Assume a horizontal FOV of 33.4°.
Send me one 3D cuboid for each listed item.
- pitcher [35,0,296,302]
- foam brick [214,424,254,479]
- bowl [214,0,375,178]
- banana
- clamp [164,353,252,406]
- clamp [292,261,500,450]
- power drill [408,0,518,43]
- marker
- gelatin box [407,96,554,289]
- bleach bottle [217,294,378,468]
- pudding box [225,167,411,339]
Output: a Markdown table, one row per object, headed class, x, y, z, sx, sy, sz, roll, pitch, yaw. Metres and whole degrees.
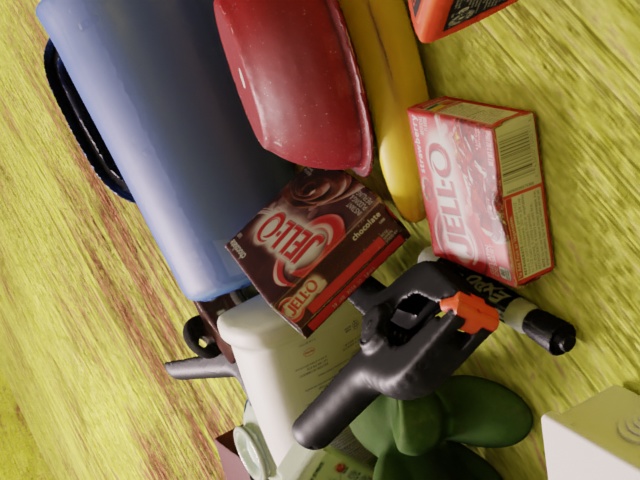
| class | x | y | z | sx | sy | sz | roll | pitch | yaw |
| --- | --- | --- | --- | --- | --- | --- | --- | --- | --- |
| pitcher | -0.103 | -0.081 | 0.776 | 0.243 | 0.145 | 0.149 | 66 | 171 | -4 |
| foam brick | -0.059 | 0.214 | 1.030 | 0.078 | 0.052 | 0.051 | 17 | 126 | 61 |
| bowl | -0.022 | -0.105 | 0.624 | 0.162 | 0.055 | 0.162 | 161 | 90 | -84 |
| banana | 0.033 | -0.104 | 0.593 | 0.069 | 0.037 | 0.198 | -155 | 46 | -84 |
| clamp | -0.056 | 0.096 | 0.895 | 0.210 | 0.036 | 0.165 | 43 | 121 | 36 |
| clamp | 0.041 | 0.048 | 0.618 | 0.172 | 0.039 | 0.120 | -33 | 44 | 49 |
| power drill | 0.031 | -0.189 | 0.443 | 0.184 | 0.057 | 0.188 | 72 | 173 | -81 |
| marker | 0.096 | 0.032 | 0.591 | 0.121 | 0.020 | 0.020 | 34 | 139 | 52 |
| gelatin box | 0.083 | -0.026 | 0.556 | 0.073 | 0.030 | 0.089 | 25 | 132 | 57 |
| bleach bottle | 0.007 | 0.156 | 0.780 | 0.068 | 0.102 | 0.251 | 11 | 120 | 54 |
| pudding box | -0.004 | 0.001 | 0.666 | 0.039 | 0.090 | 0.114 | 47 | 179 | -25 |
